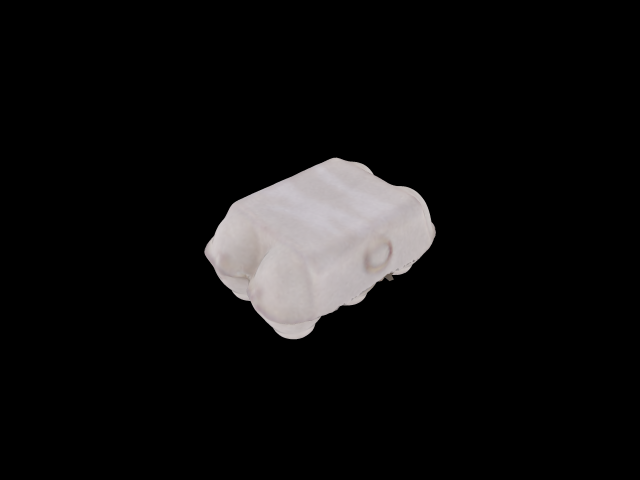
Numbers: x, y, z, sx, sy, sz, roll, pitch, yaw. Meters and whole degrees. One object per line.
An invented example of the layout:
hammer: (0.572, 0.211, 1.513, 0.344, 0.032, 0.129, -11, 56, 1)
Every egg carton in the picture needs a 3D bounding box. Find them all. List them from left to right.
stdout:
egg carton: (0.004, 0.001, 0.400, 0.151, 0.069, 0.107, -29, 46, -33)
